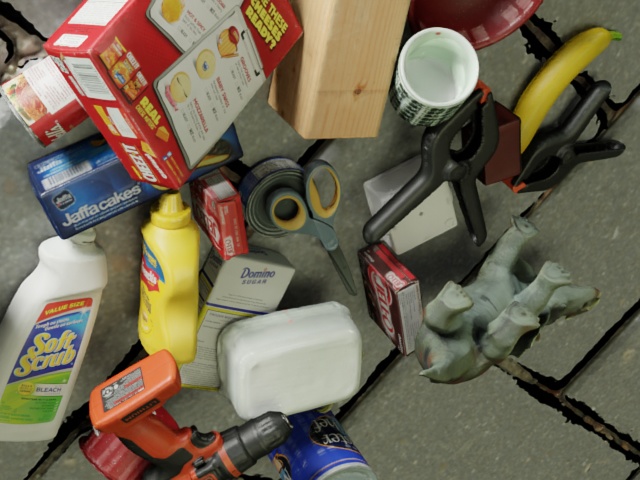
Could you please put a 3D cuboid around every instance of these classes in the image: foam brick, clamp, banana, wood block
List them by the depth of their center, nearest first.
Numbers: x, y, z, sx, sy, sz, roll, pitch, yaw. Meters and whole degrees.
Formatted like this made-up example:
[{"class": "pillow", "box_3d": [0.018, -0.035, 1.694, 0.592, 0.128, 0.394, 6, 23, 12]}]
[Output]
[{"class": "wood block", "box_3d": [0.022, -0.211, 1.048, 0.090, 0.090, 0.206, -5, 123, -29]}, {"class": "clamp", "box_3d": [0.152, -0.077, 1.189, 0.164, 0.036, 0.210, 8, 118, -33]}, {"class": "foam brick", "box_3d": [0.200, -0.113, 1.246, 0.051, 0.053, 0.078, -22, 129, -16]}, {"class": "banana", "box_3d": [0.279, -0.181, 1.253, 0.198, 0.037, 0.069, -47, 131, 7]}, {"class": "clamp", "box_3d": [0.306, -0.108, 1.321, 0.171, 0.039, 0.120, -38, 127, 4]}]

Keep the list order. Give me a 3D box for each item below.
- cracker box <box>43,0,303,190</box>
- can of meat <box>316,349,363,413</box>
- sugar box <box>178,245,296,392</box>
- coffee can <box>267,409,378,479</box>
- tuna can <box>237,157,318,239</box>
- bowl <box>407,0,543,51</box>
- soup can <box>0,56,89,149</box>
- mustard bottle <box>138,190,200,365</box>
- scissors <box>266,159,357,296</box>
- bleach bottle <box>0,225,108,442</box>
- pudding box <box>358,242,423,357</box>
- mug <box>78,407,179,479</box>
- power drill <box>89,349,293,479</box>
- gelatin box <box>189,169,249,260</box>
[{"class": "cracker box", "box_3d": [-0.123, -0.178, 0.944, 0.213, 0.072, 0.164, -56, 139, -26]}, {"class": "can of meat", "box_3d": [-0.011, 0.154, 1.309, 0.083, 0.057, 0.102, 22, 108, -36]}, {"class": "sugar box", "box_3d": [-0.107, 0.089, 1.214, 0.093, 0.048, 0.176, 14, 110, -35]}, {"class": "coffee can", "box_3d": [-0.004, 0.276, 1.340, 0.102, 0.140, 0.103, -15, 128, -21]}, {"class": "tuna can", "box_3d": [-0.047, -0.046, 1.161, 0.086, 0.034, 0.086, -15, 128, -21]}, {"class": "bowl", "box_3d": [0.156, -0.269, 1.091, 0.162, 0.055, 0.162, -14, 144, -11]}, {"class": "soup can", "box_3d": [-0.229, -0.139, 0.967, 0.102, 0.069, 0.068, -35, 132, -4]}, {"class": "mustard bottle", "box_3d": [-0.157, 0.031, 1.109, 0.058, 0.096, 0.192, -8, 125, -22]}, {"class": "scissors", "box_3d": [-0.008, 0.001, 1.182, 0.096, 0.016, 0.202, -19, 130, -17]}, {"class": "bleach bottle", "box_3d": [-0.286, 0.089, 1.100, 0.102, 0.068, 0.251, 8, 115, -33]}, {"class": "pudding box", "box_3d": [0.088, 0.071, 1.284, 0.039, 0.090, 0.113, -26, 131, -13]}, {"class": "mug", "box_3d": [-0.209, 0.230, 1.230, 0.081, 0.093, 0.117, -49, 150, 2]}, {"class": "power drill", "box_3d": [-0.141, 0.200, 1.136, 0.184, 0.057, 0.187, -31, 128, 2]}, {"class": "gelatin box", "box_3d": [-0.107, -0.033, 1.098, 0.030, 0.089, 0.073, -19, 129, -19]}]
